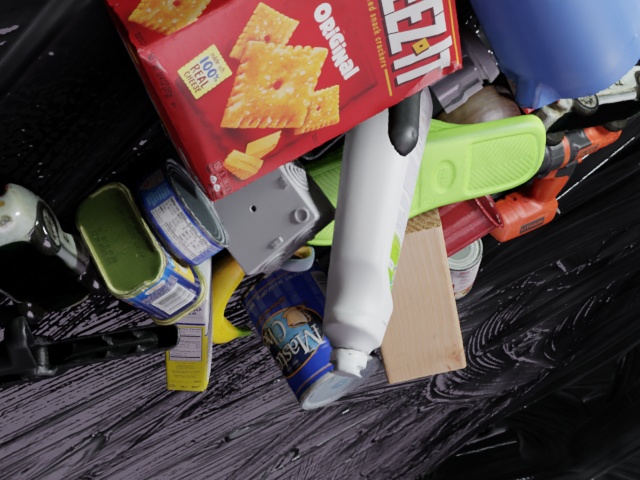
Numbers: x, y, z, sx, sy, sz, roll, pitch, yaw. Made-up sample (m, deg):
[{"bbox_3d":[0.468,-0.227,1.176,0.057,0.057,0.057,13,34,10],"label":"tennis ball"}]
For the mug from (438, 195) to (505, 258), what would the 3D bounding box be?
[{"bbox_3d":[0.141,-0.035,1.190,0.082,0.093,0.117,-34,141,18],"label":"mug"}]

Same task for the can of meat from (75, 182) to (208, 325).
[{"bbox_3d":[-0.145,0.011,0.862,0.057,0.102,0.084,-33,157,4],"label":"can of meat"}]

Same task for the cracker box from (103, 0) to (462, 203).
[{"bbox_3d":[-0.015,-0.137,0.716,0.213,0.072,0.164,-29,146,-6],"label":"cracker box"}]

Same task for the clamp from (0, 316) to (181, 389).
[{"bbox_3d":[-0.233,0.100,0.922,0.164,0.036,0.210,5,161,-41],"label":"clamp"}]

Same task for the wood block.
[{"bbox_3d":[0.093,0.045,1.141,0.091,0.090,0.206,-13,129,3],"label":"wood block"}]

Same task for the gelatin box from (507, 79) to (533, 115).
[{"bbox_3d":[0.235,-0.173,1.082,0.089,0.030,0.073,-34,159,8],"label":"gelatin box"}]

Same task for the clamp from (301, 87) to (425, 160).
[{"bbox_3d":[0.063,-0.124,0.823,0.171,0.120,0.039,-54,130,-15],"label":"clamp"}]

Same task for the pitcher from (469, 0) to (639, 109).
[{"bbox_3d":[0.167,-0.215,0.785,0.145,0.149,0.242,-22,159,16],"label":"pitcher"}]

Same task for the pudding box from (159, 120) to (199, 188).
[{"bbox_3d":[-0.060,-0.091,0.841,0.113,0.039,0.090,-33,157,-5],"label":"pudding box"}]

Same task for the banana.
[{"bbox_3d":[-0.108,0.067,1.130,0.069,0.037,0.198,-31,159,-18],"label":"banana"}]

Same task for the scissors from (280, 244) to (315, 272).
[{"bbox_3d":[-0.007,0.001,1.066,0.201,0.096,0.016,-6,118,-45],"label":"scissors"}]

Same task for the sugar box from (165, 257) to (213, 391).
[{"bbox_3d":[-0.123,0.061,0.990,0.048,0.093,0.176,1,145,-3],"label":"sugar box"}]

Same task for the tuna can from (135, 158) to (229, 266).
[{"bbox_3d":[-0.111,-0.022,0.858,0.034,0.086,0.086,-34,159,7],"label":"tuna can"}]

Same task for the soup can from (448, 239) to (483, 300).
[{"bbox_3d":[0.173,0.030,1.394,0.068,0.068,0.102,-28,158,-12],"label":"soup can"}]

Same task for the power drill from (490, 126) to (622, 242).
[{"bbox_3d":[0.265,-0.075,1.305,0.184,0.057,0.188,-21,157,-28],"label":"power drill"}]

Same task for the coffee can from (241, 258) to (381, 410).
[{"bbox_3d":[-0.011,0.105,1.201,0.102,0.140,0.103,-28,159,-12],"label":"coffee can"}]

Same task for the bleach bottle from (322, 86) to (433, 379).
[{"bbox_3d":[0.042,-0.011,0.896,0.068,0.251,0.102,7,166,16],"label":"bleach bottle"}]
